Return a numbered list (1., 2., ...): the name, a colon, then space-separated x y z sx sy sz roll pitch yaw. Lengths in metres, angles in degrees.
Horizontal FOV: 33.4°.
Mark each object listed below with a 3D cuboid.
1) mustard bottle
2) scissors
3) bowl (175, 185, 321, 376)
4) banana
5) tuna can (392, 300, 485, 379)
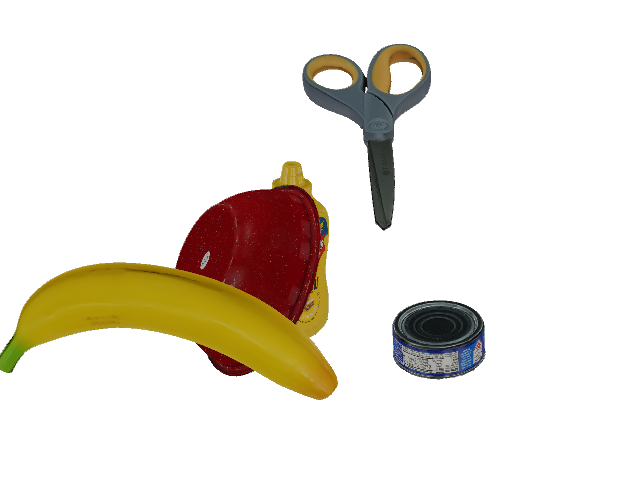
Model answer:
1. mustard bottle: -0.031 0.011 1.111 0.058 0.192 0.096 21 30 38
2. scissors: 0.019 -0.074 0.678 0.096 0.016 0.201 7 39 14
3. bowl: -0.069 0.023 0.840 0.055 0.162 0.162 22 -12 -31
4. banana: -0.086 0.048 0.611 0.198 0.070 0.037 5 23 3
5. tuna can: 0.109 0.090 0.986 0.086 0.034 0.086 -4 27 2
